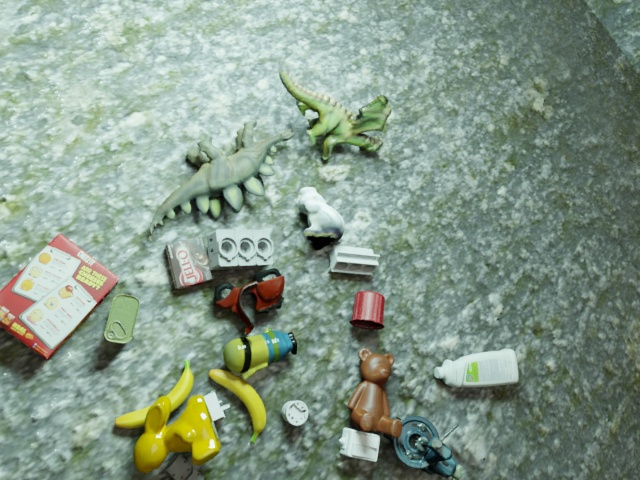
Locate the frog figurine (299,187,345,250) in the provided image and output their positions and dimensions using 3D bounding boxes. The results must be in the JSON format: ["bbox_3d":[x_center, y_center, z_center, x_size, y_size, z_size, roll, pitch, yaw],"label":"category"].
[{"bbox_3d":[0.004,-0.070,1.384,0.136,0.122,0.162,30,51,-48],"label":"frog figurine"}]

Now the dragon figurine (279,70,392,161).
[{"bbox_3d":[0.070,-0.345,1.397,0.242,0.403,0.125,-16,61,13],"label":"dragon figurine"}]
